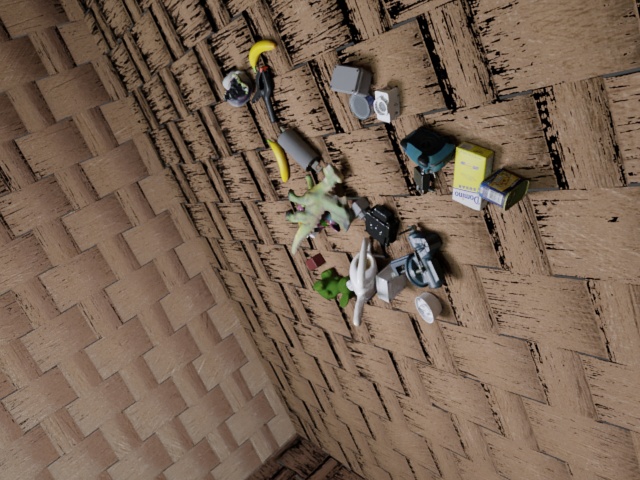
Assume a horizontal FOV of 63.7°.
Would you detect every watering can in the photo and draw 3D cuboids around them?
[{"bbox_3d":[0.158,0.167,1.893,0.104,0.354,0.220,4,-25,12],"label":"watering can"}]

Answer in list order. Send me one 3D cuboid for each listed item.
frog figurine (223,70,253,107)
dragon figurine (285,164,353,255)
[{"bbox_3d":[-0.328,-0.607,2.055,0.123,0.135,0.162,3,22,-8],"label":"frog figurine"},{"bbox_3d":[0.006,-0.095,1.896,0.244,0.402,0.124,20,29,29],"label":"dragon figurine"}]
